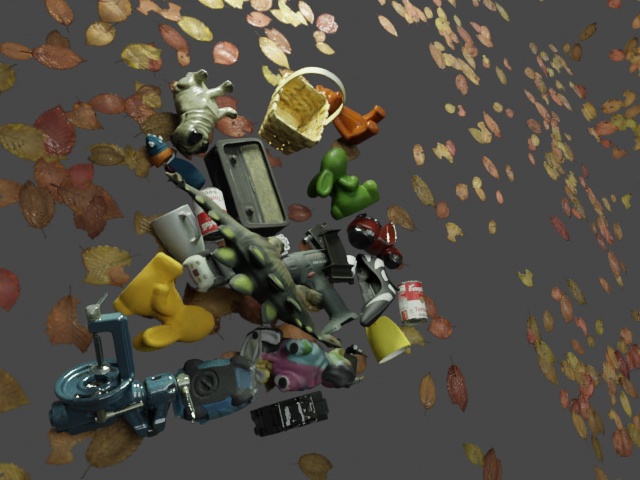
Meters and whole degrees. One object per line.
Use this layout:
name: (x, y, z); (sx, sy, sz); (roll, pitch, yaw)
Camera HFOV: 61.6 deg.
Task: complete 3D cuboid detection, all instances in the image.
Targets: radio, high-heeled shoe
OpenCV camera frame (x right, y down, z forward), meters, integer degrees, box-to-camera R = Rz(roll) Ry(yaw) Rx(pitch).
radio: (-0.170, -0.118, 1.231); (0.131, 0.073, 0.229); (-8, 72, -40)
high-heeled shoe: (0.109, 0.111, 1.289); (0.145, 0.086, 0.249); (38, 29, 11)

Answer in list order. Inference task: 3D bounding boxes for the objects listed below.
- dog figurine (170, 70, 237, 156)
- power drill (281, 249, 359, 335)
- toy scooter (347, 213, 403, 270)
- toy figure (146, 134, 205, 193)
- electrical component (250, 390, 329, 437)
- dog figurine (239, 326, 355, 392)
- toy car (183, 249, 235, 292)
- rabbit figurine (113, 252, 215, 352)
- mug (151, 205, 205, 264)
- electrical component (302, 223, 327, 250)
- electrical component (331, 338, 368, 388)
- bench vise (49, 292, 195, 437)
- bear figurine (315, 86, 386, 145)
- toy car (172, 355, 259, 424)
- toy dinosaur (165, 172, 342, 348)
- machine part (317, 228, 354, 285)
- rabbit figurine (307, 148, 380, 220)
dog figurine: (-0.297, -0.278, 1.193); (0.190, 0.173, 0.121); (-55, 148, -35)
power drill: (-0.015, 0.121, 1.228); (0.232, 0.086, 0.207); (-20, 72, -45)
toy scooter: (0.152, -0.014, 1.425); (0.183, 0.075, 0.135); (35, 46, -20)
toy figure: (-0.317, -0.162, 1.152); (0.154, 0.064, 0.058); (42, 87, -6)
electrical component: (-0.051, 0.338, 1.051); (0.134, 0.115, 0.058); (-3, 71, -36)
dog figurine: (-0.035, 0.251, 1.109); (0.219, 0.192, 0.108); (23, 81, -53)
toy car: (-0.213, 0.059, 1.055); (0.073, 0.056, 0.201); (61, 3, 2)
rabbit figurine: (-0.276, 0.130, 0.986); (0.173, 0.122, 0.162); (41, 53, -14)
mug: (-0.271, -0.011, 1.080); (0.081, 0.110, 0.107); (-38, 107, -48)
electrical component: (-0.003, -0.004, 1.334); (0.063, 0.021, 0.094); (54, 46, -2)
electrical component: (0.063, 0.280, 1.217); (0.078, 0.045, 0.102); (32, 51, -21)
bench vise: (-0.322, 0.211, 0.863); (0.224, 0.129, 0.240); (-6, 109, -12)
bear figurine: (0.070, -0.366, 1.516); (0.195, 0.132, 0.120); (45, 45, -18)
toy car: (-0.182, 0.273, 0.987); (0.102, 0.162, 0.109); (66, 11, -61)
toy dinosaur: (-0.123, 0.047, 1.053); (0.471, 0.105, 0.198); (46, 6, 0)
machine part: (0.035, 0.037, 1.244); (0.084, 0.039, 0.139); (3, 62, -34)
rabbit figurine: (0.044, -0.147, 1.387); (0.159, 0.121, 0.170); (-28, 100, -22)
